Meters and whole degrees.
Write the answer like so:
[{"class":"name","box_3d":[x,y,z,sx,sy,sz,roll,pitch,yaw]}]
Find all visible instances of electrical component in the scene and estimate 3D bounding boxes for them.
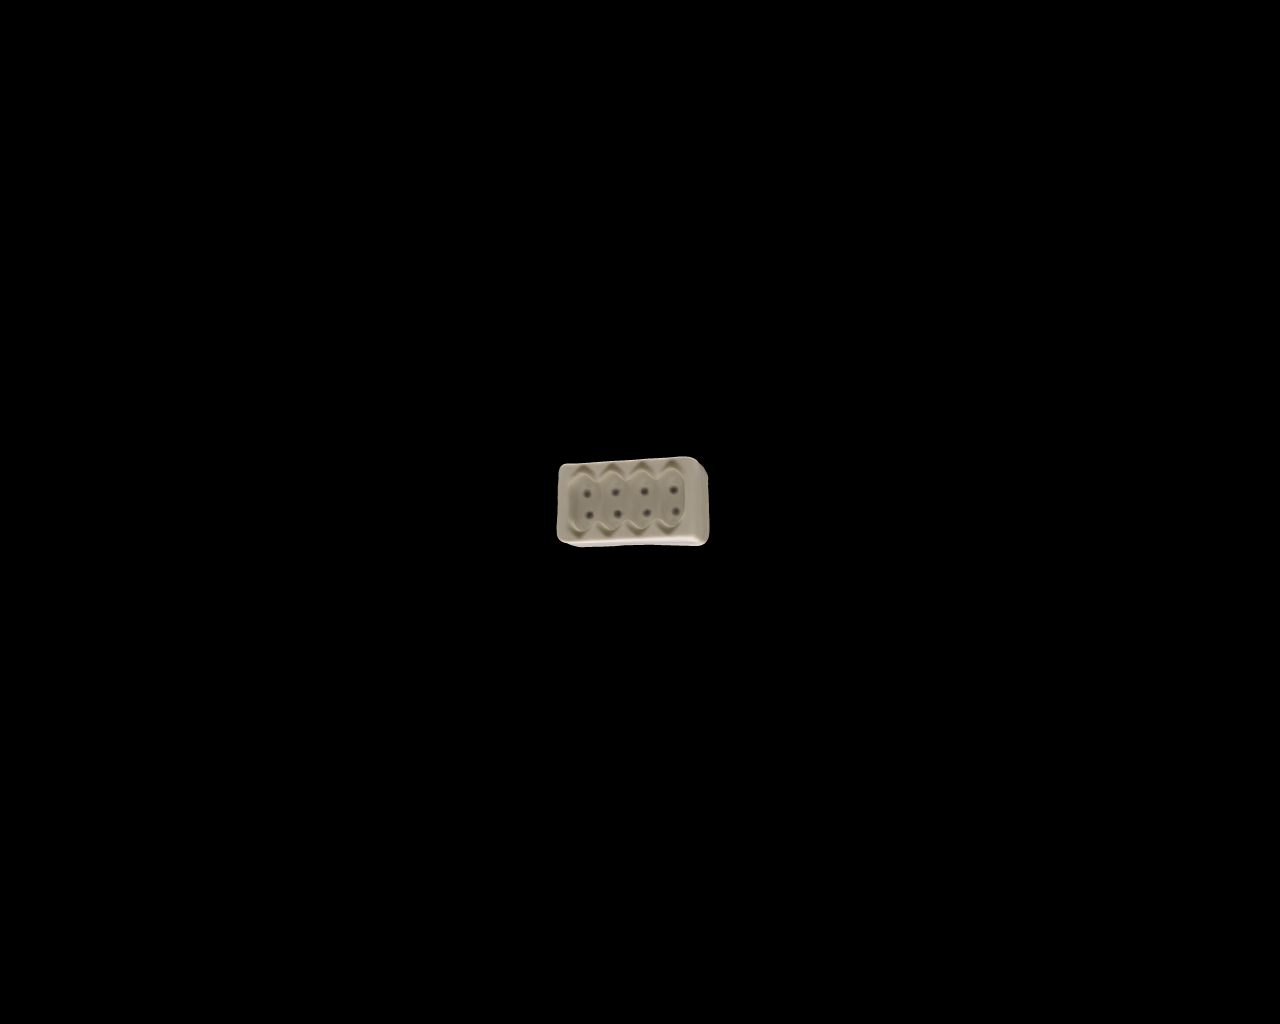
[{"class":"electrical component","box_3d":[0.001,-0.003,0.650,0.083,0.047,0.075,-2,-7,14]}]
